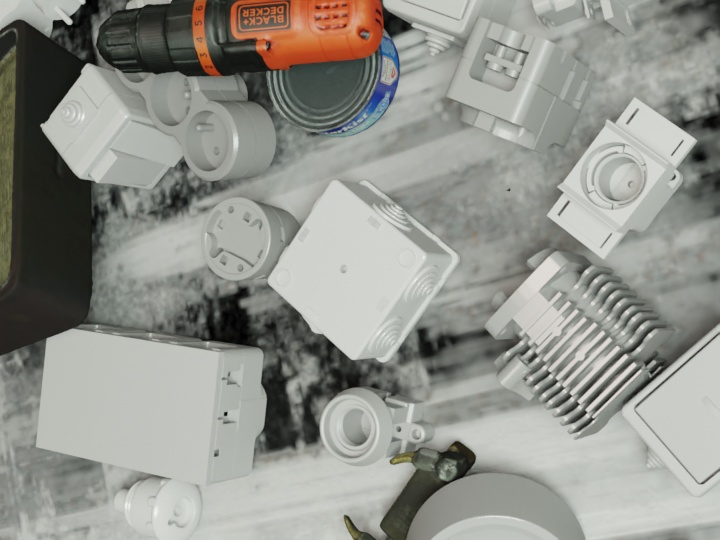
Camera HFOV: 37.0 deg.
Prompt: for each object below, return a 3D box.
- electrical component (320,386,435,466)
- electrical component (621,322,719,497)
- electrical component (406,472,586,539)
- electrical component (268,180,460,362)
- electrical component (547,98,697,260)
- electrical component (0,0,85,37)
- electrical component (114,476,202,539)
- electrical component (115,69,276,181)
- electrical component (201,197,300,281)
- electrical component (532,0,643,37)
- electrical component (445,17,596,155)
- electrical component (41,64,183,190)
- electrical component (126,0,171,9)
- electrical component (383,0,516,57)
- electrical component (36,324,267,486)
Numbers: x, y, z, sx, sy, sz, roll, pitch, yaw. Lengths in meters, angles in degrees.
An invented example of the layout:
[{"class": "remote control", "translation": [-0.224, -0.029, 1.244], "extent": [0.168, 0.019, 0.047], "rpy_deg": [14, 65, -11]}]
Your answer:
[{"class": "electrical component", "translation": [0.006, 0.097, 0.677], "extent": [0.066, 0.055, 0.048], "rpy_deg": [13, 94, 28]}, {"class": "electrical component", "translation": [0.188, 0.077, 0.578], "extent": [0.096, 0.061, 0.061], "rpy_deg": [-46, 69, 18]}, {"class": "electrical component", "translation": [0.077, 0.177, 0.610], "extent": [0.108, 0.060, 0.108], "rpy_deg": [1, 103, 6]}, {"class": "electrical component", "translation": [0.000, 0.000, 0.689], "extent": [0.100, 0.048, 0.099], "rpy_deg": [41, 106, 23]}, {"class": "electrical component", "translation": [0.149, -0.049, 0.604], "extent": [0.042, 0.064, 0.081], "rpy_deg": [42, 106, 24]}, {"class": "electrical component", "translation": [-0.237, -0.217, 0.823], "extent": [0.074, 0.052, 0.138], "rpy_deg": [45, 107, 22]}, {"class": "electrical component", "translation": [-0.147, 0.168, 0.763], "extent": [0.062, 0.048, 0.048], "rpy_deg": [1, 88, 35]}, {"class": "electrical component", "translation": [-0.103, -0.118, 0.736], "extent": [0.138, 0.074, 0.052], "rpy_deg": [50, 123, 20]}, {"class": "electrical component", "translation": [-0.071, -0.020, 0.729], "extent": [0.055, 0.047, 0.055], "rpy_deg": [-1, 87, 28]}, {"class": "electrical component", "translation": [0.132, -0.176, 0.632], "extent": [0.064, 0.042, 0.081], "rpy_deg": [-17, 79, 30]}, {"class": "electrical component", "translation": [0.093, -0.102, 0.621], "extent": [0.050, 0.089, 0.055], "rpy_deg": [27, 100, 26]}, {"class": "electrical component", "translation": [-0.171, -0.097, 0.757], "extent": [0.061, 0.096, 0.061], "rpy_deg": [-47, 68, 18]}, {"class": "electrical component", "translation": [-0.141, -0.194, 0.777], "extent": [0.062, 0.048, 0.048], "rpy_deg": [-10, 83, 34]}, {"class": "electrical component", "translation": [0.059, -0.179, 0.659], "extent": [0.062, 0.061, 0.096], "rpy_deg": [27, 100, 26]}, {"class": "electrical component", "translation": [-0.146, 0.090, 0.755], "extent": [0.150, 0.062, 0.089], "rpy_deg": [6, 90, 28]}]
